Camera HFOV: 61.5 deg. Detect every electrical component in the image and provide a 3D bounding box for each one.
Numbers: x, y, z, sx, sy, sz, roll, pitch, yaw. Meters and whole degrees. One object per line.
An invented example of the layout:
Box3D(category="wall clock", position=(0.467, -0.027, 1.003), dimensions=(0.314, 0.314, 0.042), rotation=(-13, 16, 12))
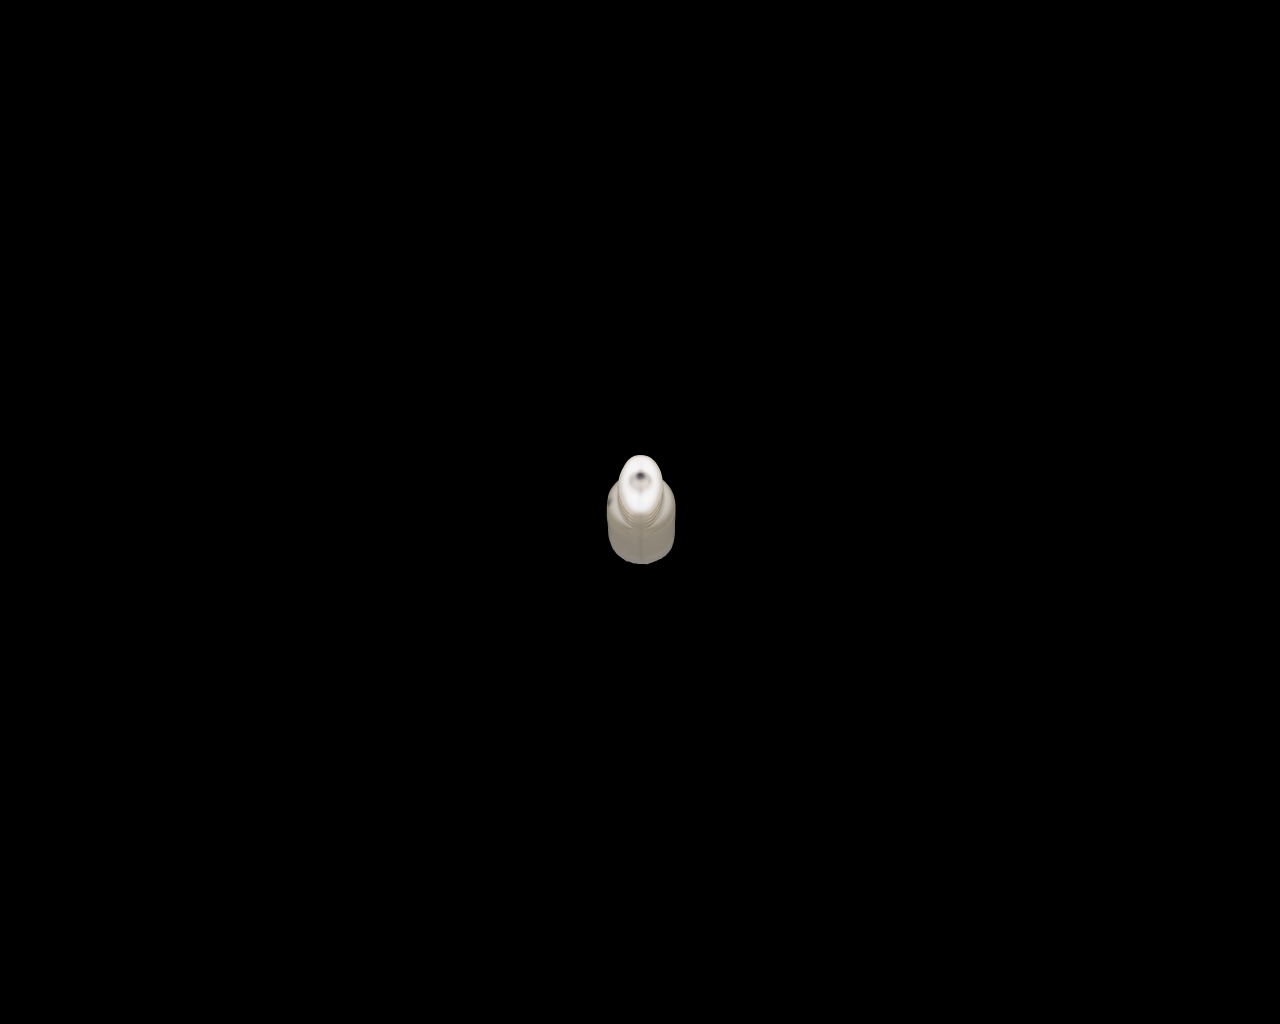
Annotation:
Box3D(category="electrical component", position=(0.001, -0.003, 0.650), dimensions=(0.043, 0.043, 0.080), rotation=(0, -28, 0))
